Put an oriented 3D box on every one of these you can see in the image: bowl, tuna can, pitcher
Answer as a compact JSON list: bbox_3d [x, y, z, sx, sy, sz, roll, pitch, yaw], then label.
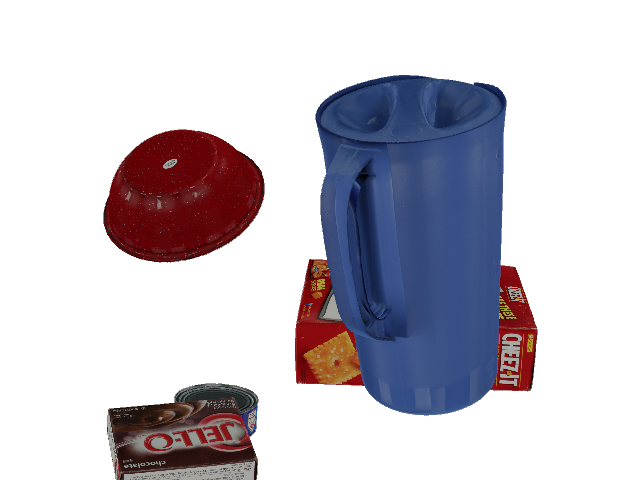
[{"bbox_3d":[-0.137,-0.056,1.021,0.162,0.162,0.055,0,-42,13],"label":"bowl"},{"bbox_3d":[-0.107,0.177,1.091,0.086,0.034,0.086,3,12,-1],"label":"tuna can"},{"bbox_3d":[0.068,0.011,0.790,0.149,0.243,0.145,-11,27,-8],"label":"pitcher"}]

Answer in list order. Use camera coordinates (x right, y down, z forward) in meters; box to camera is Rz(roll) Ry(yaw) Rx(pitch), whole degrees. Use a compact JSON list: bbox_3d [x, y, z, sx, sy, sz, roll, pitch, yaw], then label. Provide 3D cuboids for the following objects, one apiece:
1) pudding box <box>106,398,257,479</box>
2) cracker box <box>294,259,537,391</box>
[{"bbox_3d":[-0.115,0.172,0.880,0.113,0.039,0.090,-5,25,-15],"label":"pudding box"},{"bbox_3d":[0.087,0.079,1.021,0.213,0.072,0.164,2,19,3],"label":"cracker box"}]
